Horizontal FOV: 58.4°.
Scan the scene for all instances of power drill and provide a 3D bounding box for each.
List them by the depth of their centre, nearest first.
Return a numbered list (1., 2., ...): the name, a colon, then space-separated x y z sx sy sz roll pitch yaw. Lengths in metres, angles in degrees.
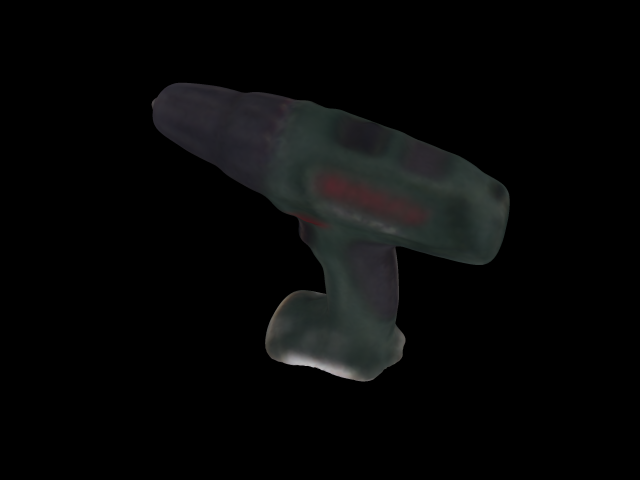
1. power drill: 0.004 0.001 0.400 0.229 0.208 0.075 10 43 11
